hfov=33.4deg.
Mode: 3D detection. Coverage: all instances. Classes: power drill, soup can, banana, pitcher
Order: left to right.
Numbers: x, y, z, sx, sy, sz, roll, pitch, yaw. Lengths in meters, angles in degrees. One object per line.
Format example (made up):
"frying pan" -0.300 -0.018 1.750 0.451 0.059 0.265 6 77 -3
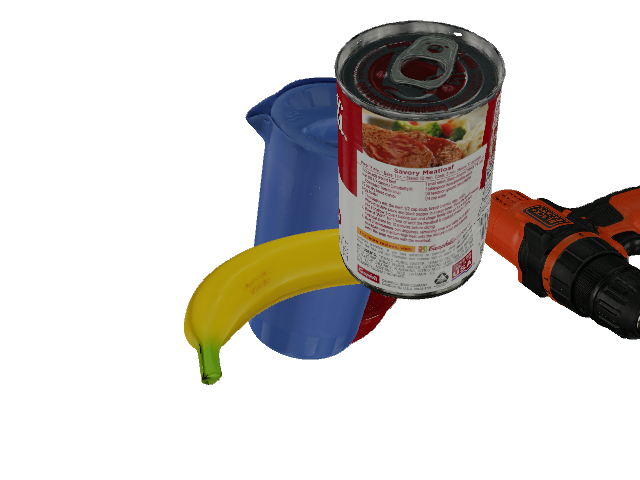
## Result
"banana" -0.013 0.027 0.654 0.197 0.070 0.037 -25 -22 -36
"pitcher" 0.013 -0.010 0.954 0.144 0.243 0.149 -19 47 -35
"soup can" 0.041 -0.033 0.458 0.068 0.102 0.068 -1 43 1
"power drill" 0.227 -0.001 0.739 0.187 0.057 0.185 -12 29 -20

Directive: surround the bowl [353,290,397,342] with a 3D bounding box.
"bowl" 0.004 0.071 1.161 0.162 0.055 0.162 1 28 -1
